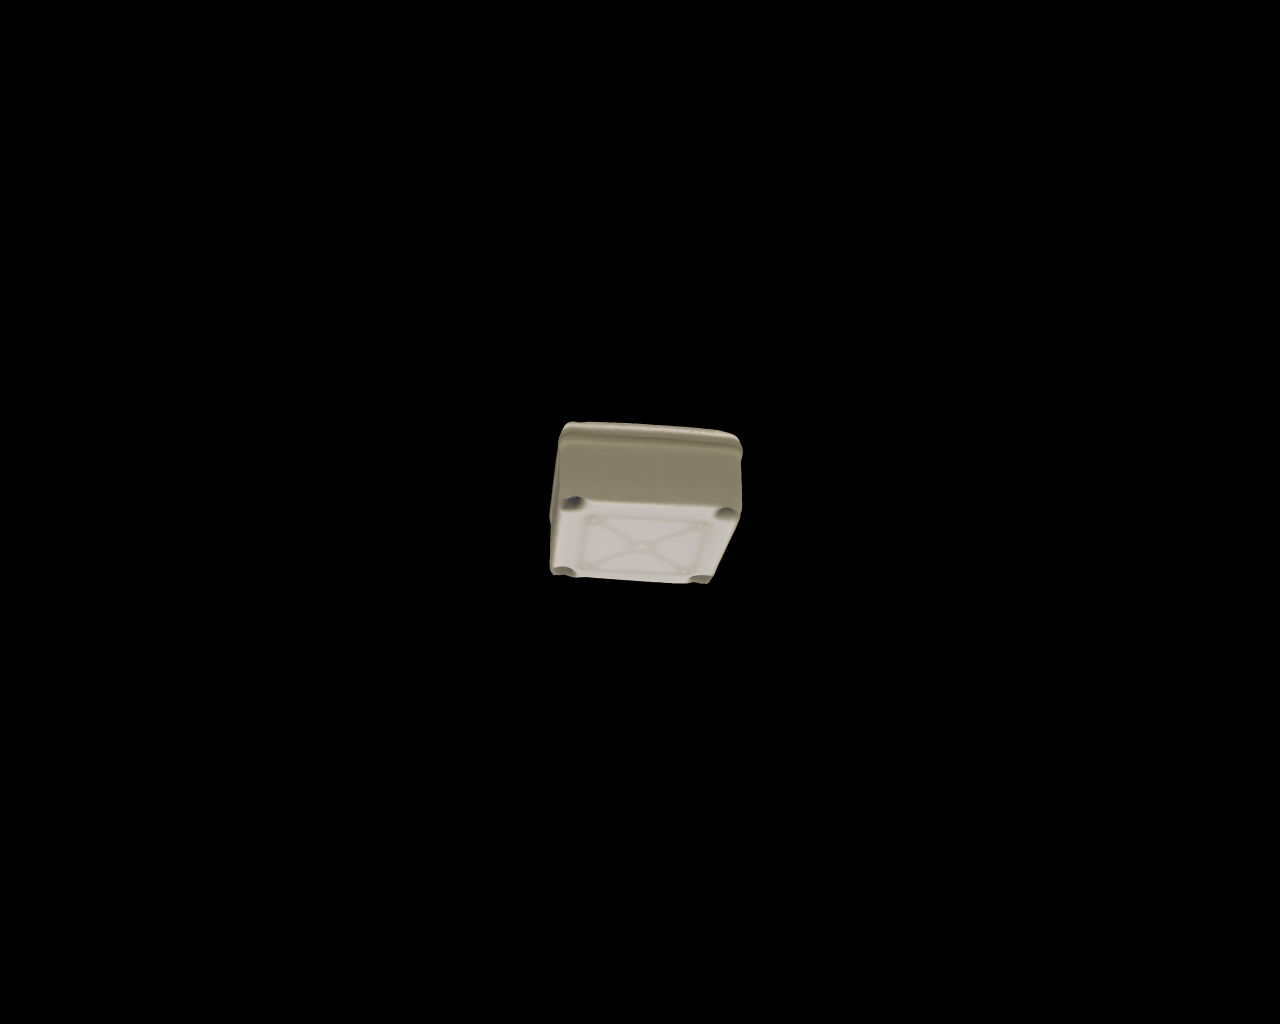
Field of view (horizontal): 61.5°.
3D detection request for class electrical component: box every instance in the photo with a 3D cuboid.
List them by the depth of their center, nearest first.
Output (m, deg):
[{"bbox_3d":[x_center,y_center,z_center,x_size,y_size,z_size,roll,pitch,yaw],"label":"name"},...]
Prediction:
[{"bbox_3d":[0.001,-0.003,0.650,0.109,0.056,0.108,4,-29,-6],"label":"electrical component"}]
